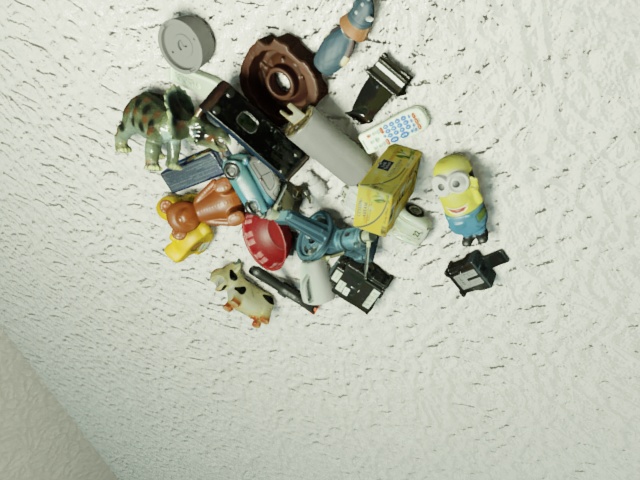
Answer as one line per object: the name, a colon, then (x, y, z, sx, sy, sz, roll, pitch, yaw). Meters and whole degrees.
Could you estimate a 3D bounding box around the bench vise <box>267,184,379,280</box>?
bench vise: (0.001, -0.013, 1.149, 0.240, 0.129, 0.224, 26, 170, -30)

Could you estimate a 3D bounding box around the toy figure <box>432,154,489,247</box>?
toy figure: (0.261, -0.074, 0.999, 0.082, 0.089, 0.180, -25, 122, 13)

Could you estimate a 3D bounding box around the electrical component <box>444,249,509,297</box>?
electrical component: (0.323, 0.062, 1.090, 0.119, 0.048, 0.074, -25, 109, 44)

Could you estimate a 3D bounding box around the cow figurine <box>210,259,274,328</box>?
cow figurine: (-0.209, 0.138, 1.451, 0.195, 0.127, 0.085, 34, 138, -17)

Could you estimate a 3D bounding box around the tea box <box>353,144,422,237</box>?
tea box: (0.127, -0.096, 1.001, 0.068, 0.170, 0.098, 20, 131, 16)

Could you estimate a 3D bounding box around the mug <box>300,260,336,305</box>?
mug: (-0.017, 0.097, 1.298, 0.081, 0.109, 0.107, 1, 112, 36)

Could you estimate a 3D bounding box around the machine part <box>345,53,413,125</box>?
machine part: (0.104, -0.265, 0.977, 0.084, 0.039, 0.139, 37, 134, -6)

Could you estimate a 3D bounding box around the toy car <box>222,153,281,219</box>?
toy car: (-0.140, -0.130, 1.181, 0.103, 0.109, 0.161, -32, 86, 3)

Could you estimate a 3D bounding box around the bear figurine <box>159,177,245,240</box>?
bear figurine: (-0.280, -0.070, 1.262, 0.196, 0.132, 0.120, -18, 100, -2)

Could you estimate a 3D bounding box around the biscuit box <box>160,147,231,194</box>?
biscuit box: (-0.295, -0.171, 1.287, 0.203, 0.059, 0.062, -12, 118, 38)

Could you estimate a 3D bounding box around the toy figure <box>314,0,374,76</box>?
toy figure: (0.046, -0.354, 0.929, 0.064, 0.058, 0.154, 40, 131, -9)

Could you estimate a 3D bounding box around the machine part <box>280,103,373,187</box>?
machine part: (0.019, -0.178, 1.032, 0.243, 0.079, 0.079, 35, 141, -31)

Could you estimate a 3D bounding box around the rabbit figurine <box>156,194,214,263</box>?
rabbit figurine: (-0.364, -0.050, 1.395, 0.173, 0.122, 0.162, 49, 135, 16)

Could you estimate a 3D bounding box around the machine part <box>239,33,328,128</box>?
machine part: (-0.071, -0.307, 1.041, 0.180, 0.056, 0.179, 18, 132, 21)

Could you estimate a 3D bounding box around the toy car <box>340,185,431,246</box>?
toy car: (0.132, -0.057, 1.109, 0.202, 0.056, 0.073, 28, 135, 10)

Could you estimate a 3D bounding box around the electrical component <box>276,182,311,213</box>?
electrical component: (-0.060, -0.089, 1.218, 0.078, 0.045, 0.102, 49, 140, 31)

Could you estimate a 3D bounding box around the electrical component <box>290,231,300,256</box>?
electrical component: (-0.055, 0.005, 1.302, 0.063, 0.021, 0.093, 18, 132, 20)

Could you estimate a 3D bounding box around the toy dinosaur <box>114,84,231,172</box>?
toy dinosaur: (-0.377, -0.269, 1.220, 0.405, 0.131, 0.192, 26, 107, 37)

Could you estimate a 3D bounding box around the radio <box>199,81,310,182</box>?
radio: (-0.130, -0.214, 1.069, 0.229, 0.073, 0.131, 39, -179, -16)

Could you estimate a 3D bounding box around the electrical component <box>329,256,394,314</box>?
electrical component: (0.088, 0.094, 1.257, 0.134, 0.058, 0.114, 35, 133, 4)
